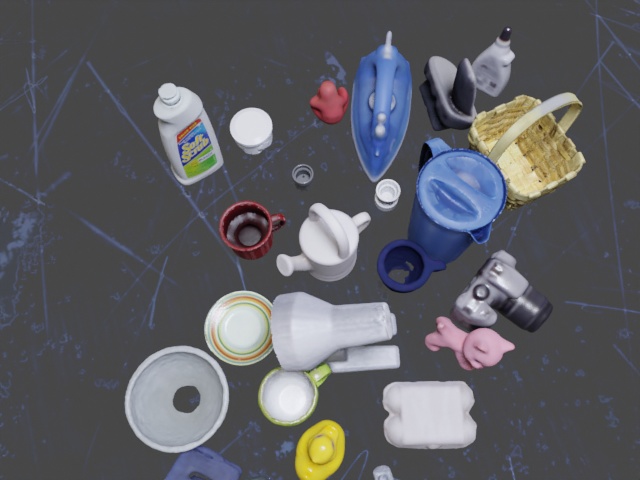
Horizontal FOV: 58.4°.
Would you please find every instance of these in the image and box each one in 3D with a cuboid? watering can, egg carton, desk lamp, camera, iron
[{"bbox_3d":[0.010,0.005,0.964,0.100,0.194,0.173,33,75,11],"label":"watering can"},{"bbox_3d":[0.178,0.286,0.935,0.150,0.069,0.107,-2,72,0],"label":"egg carton"},{"bbox_3d":[0.032,0.147,0.907,0.203,0.213,0.118,-4,72,0],"label":"desk lamp"},{"bbox_3d":[0.317,0.105,0.976,0.136,0.101,0.143,38,76,12],"label":"camera"},{"bbox_3d":[0.116,-0.252,1.074,0.118,0.141,0.258,5,72,3],"label":"iron"}]

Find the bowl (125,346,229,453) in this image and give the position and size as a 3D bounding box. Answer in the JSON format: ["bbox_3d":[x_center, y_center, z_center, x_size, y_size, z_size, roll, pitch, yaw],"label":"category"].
[{"bbox_3d":[-0.227,0.263,0.946,0.167,0.075,0.167,0,72,1],"label":"bowl"}]

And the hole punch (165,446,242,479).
[{"bbox_3d":[-0.188,0.382,0.898,0.108,0.091,0.101,22,74,8],"label":"hole punch"}]

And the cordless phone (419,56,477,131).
[{"bbox_3d":[0.252,-0.299,1.064,0.094,0.185,0.147,-18,72,-5],"label":"cordless phone"}]

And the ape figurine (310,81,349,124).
[{"bbox_3d":[0.018,-0.273,1.108,0.078,0.092,0.076,-3,72,0],"label":"ape figurine"}]

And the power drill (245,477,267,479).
[{"bbox_3d":[-0.070,0.454,0.811,0.075,0.208,0.229,-17,72,-4],"label":"power drill"}]

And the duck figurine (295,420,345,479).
[{"bbox_3d":[0.000,0.339,0.912,0.077,0.086,0.105,30,75,10],"label":"duck figurine"}]

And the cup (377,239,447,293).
[{"bbox_3d":[0.155,0.054,0.998,0.117,0.095,0.091,-2,72,0],"label":"cup"}]

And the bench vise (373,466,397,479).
[{"bbox_3d":[0.114,0.438,0.808,0.121,0.220,0.207,-36,75,-10],"label":"bench vise"}]

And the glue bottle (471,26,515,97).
[{"bbox_3d":[0.333,-0.343,1.084,0.078,0.173,0.037,37,76,12],"label":"glue bottle"}]

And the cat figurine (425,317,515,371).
[{"bbox_3d":[0.247,0.170,0.947,0.127,0.118,0.067,27,74,9],"label":"cat figurine"}]
